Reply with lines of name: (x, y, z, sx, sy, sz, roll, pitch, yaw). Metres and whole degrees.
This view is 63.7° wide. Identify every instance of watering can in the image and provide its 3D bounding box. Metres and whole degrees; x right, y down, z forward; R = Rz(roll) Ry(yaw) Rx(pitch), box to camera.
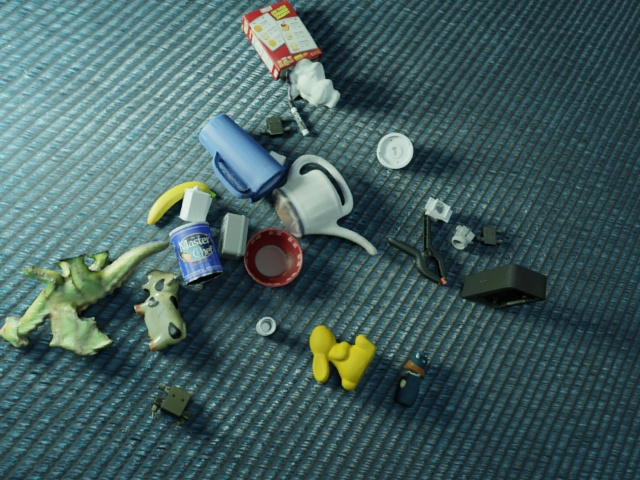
watering can: (0.004, -0.073, 1.444, 0.226, 0.349, 0.103, -28, -5, -20)

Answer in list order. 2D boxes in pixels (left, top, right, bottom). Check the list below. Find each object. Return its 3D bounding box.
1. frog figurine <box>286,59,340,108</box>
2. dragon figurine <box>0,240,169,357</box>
frog figurine: (-0.011, -0.466, 1.542, 0.160, 0.134, 0.125, 14, 41, 9)
dragon figurine: (-0.551, 0.150, 1.225, 0.411, 0.244, 0.121, -11, -6, -10)
